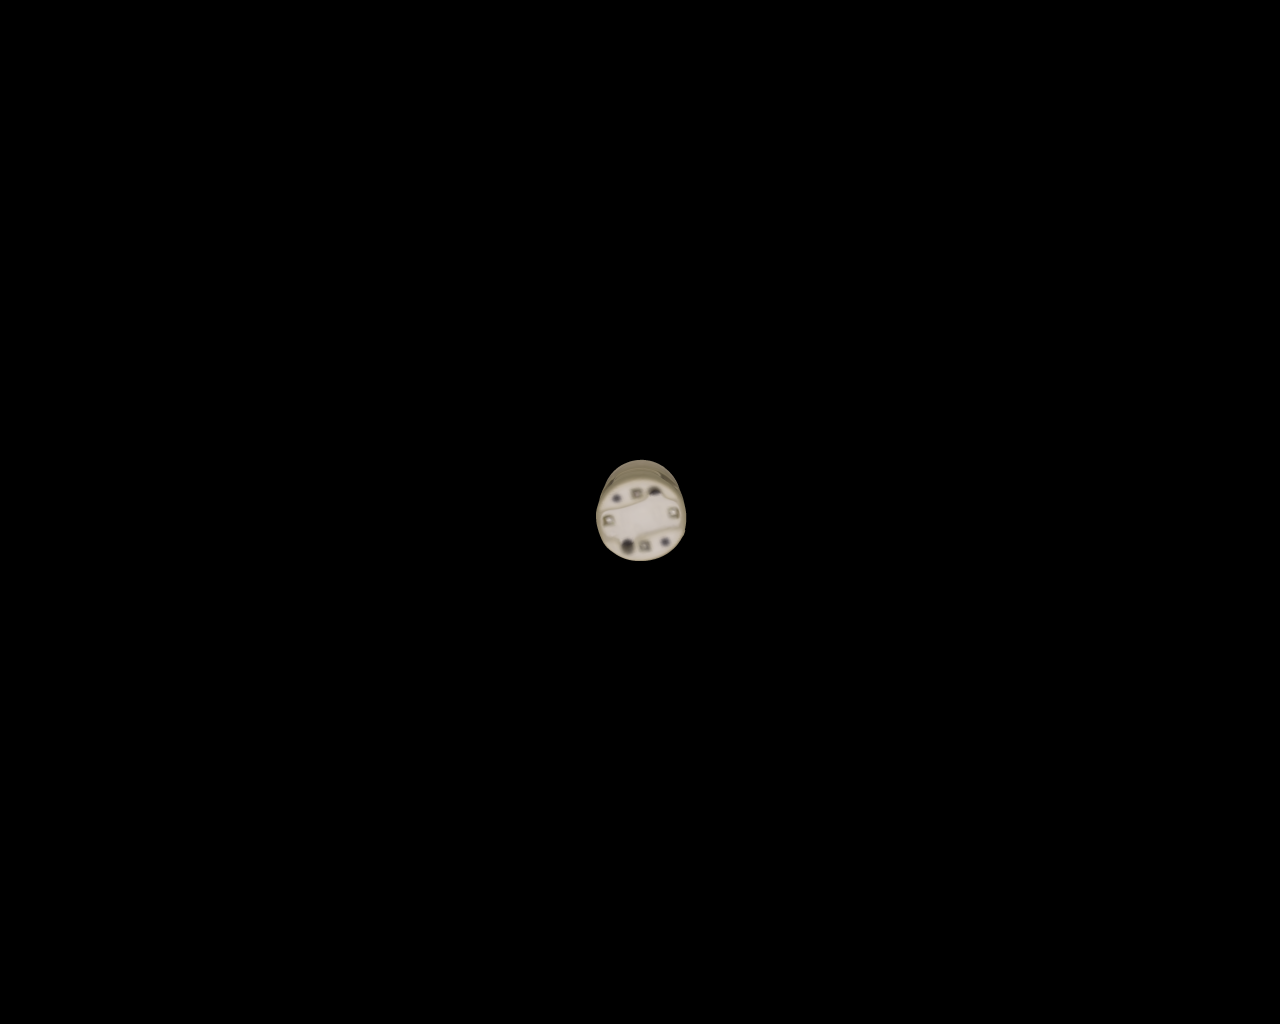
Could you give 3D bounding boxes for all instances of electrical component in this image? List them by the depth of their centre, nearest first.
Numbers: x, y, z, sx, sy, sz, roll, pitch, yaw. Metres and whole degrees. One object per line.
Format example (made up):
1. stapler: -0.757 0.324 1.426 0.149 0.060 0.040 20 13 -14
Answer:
1. electrical component: 0.001 -0.003 0.650 0.055 0.055 0.047 0 19 0
